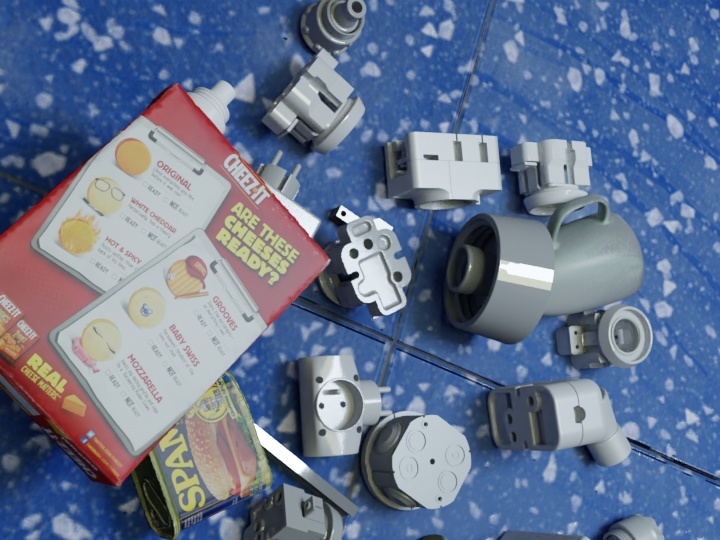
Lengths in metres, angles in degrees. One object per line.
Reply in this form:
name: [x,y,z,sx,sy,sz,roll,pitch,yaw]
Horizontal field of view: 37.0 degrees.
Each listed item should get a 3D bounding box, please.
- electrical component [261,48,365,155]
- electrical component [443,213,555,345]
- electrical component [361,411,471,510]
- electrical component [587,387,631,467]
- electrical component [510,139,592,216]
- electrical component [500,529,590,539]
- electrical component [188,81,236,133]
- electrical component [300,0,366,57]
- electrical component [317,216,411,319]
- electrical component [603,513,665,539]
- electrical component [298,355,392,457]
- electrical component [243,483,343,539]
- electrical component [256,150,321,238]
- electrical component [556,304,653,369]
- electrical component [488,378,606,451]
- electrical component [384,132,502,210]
electrical component: [-0.034,-0.130,0.867,0.057,0.058,0.078,41,66,-14]
electrical component: [0.108,0.004,0.898,0.060,0.108,0.108,12,77,-20]
electrical component: [0.046,0.154,0.872,0.080,0.051,0.080,4,81,-28]
electrical component: [0.217,0.144,0.973,0.044,0.044,0.065,-39,106,-27]
electrical component: [0.175,-0.082,0.973,0.078,0.058,0.057,1,79,-28]
electrical component: [0.168,0.273,0.889,0.056,0.109,0.108,-45,104,-29]
electrical component: [-0.121,-0.120,0.826,0.043,0.043,0.062,46,63,-15]
electrical component: [-0.017,-0.205,0.884,0.048,0.062,0.048,4,81,-28]
electrical component: [0.000,0.000,0.866,0.058,0.057,0.078,-25,95,-29]
electrical component: [0.239,0.248,0.968,0.062,0.043,0.043,-17,91,-28]
electrical component: [-0.009,0.106,0.853,0.079,0.044,0.077,0,83,-29]
electrical component: [-0.047,0.195,0.815,0.055,0.066,0.048,25,37,-31]
electrical component: [-0.071,-0.058,0.842,0.083,0.047,0.075,35,68,-20]
electrical component: [0.228,0.061,0.981,0.078,0.057,0.058,-1,83,-29]
electrical component: [0.161,0.122,0.913,0.059,0.095,0.053,-5,85,-29]
electrical component: [0.071,-0.083,0.921,0.089,0.050,0.055,-1,83,-28]
